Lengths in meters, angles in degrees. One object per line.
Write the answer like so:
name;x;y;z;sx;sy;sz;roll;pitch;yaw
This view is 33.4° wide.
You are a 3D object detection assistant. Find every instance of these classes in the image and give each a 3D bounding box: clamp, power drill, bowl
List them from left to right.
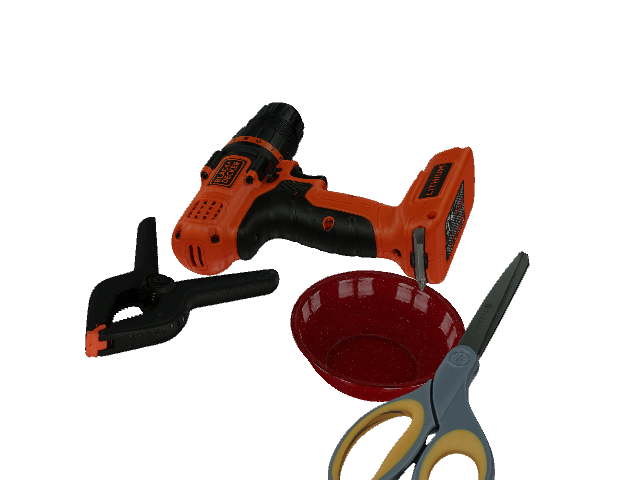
clamp;-0.162;0.045;1.026;0.165;0.036;0.209;26;36;25
power drill;0.009;-0.036;0.748;0.188;0.057;0.184;5;41;19
bowl;0.051;0.098;0.992;0.162;0.055;0.162;3;38;-3

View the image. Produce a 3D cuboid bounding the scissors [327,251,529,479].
scissors;0.089;0.083;0.594;0.201;0.016;0.096;-40;46;-25
